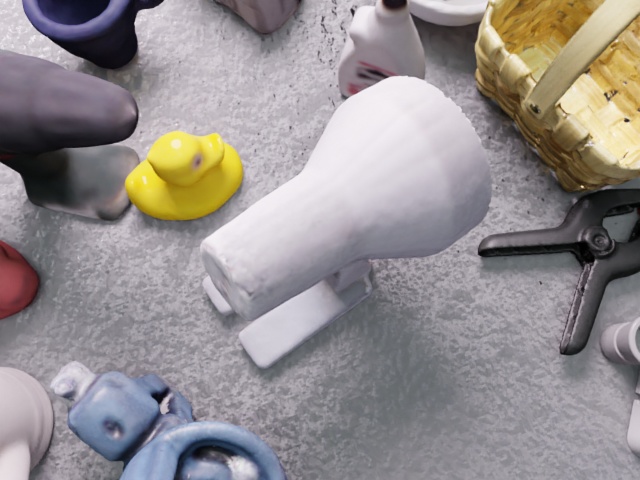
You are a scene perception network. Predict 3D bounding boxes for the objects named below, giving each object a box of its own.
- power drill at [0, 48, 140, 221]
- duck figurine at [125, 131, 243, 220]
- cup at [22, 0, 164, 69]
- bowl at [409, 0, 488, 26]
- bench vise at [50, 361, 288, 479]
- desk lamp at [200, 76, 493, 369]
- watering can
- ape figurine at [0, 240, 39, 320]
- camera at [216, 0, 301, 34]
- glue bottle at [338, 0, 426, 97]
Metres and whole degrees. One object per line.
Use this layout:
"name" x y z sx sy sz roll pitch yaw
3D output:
"power drill" -0.220 -0.080 0.439 0.229 0.208 0.076 10 78 4
"duck figurine" -0.123 -0.063 0.496 0.104 0.086 0.077 -19 78 -3
"cup" -0.191 -0.203 0.523 0.117 0.095 0.092 -9 78 0
"bowl" 0.125 -0.267 0.540 0.167 0.075 0.167 0 78 1
"bench vise" -0.115 0.169 0.379 0.207 0.220 0.121 21 79 6
"desk lamp" 0.004 0.001 0.415 0.203 0.213 0.118 -37 79 -6
"watering can" -0.273 0.142 0.401 0.172 0.194 0.101 7 78 3
"ape figurine" -0.288 0.033 0.476 0.076 0.092 0.078 18 79 5
"camera" -0.063 -0.298 0.537 0.143 0.101 0.137 42 82 9
"glue bottle" 0.053 -0.160 0.468 0.078 0.173 0.037 17 79 5
